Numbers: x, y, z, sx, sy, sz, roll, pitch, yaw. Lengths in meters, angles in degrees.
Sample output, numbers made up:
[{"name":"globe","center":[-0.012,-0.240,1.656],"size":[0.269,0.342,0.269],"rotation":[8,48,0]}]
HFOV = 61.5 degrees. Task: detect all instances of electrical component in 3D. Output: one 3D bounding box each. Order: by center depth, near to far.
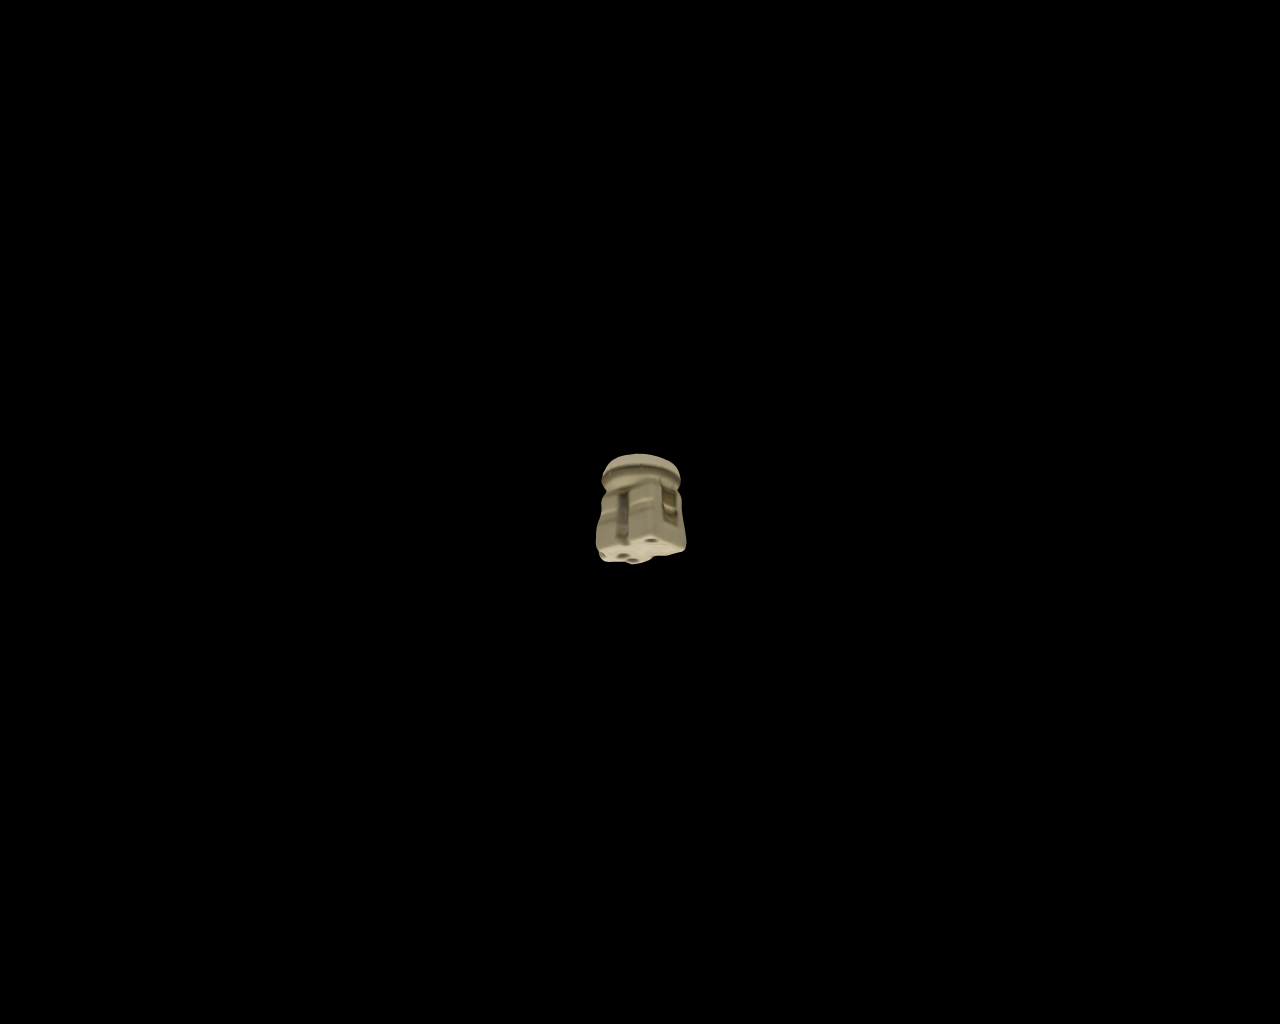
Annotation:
[{"name":"electrical component","center":[0.001,-0.003,0.650],"size":[0.066,0.055,0.048],"rotation":[-16,-27,34]}]
